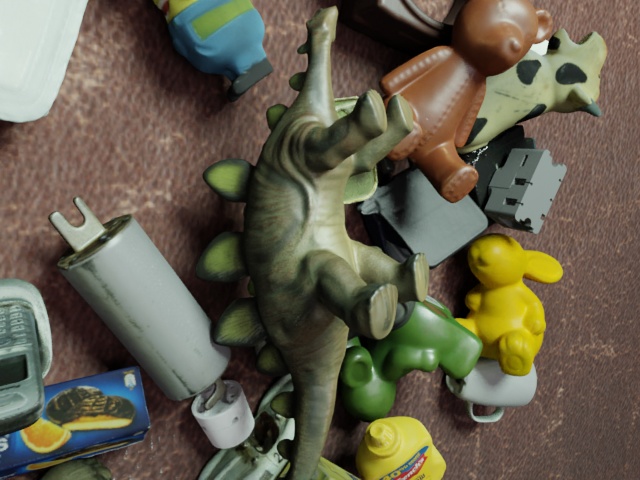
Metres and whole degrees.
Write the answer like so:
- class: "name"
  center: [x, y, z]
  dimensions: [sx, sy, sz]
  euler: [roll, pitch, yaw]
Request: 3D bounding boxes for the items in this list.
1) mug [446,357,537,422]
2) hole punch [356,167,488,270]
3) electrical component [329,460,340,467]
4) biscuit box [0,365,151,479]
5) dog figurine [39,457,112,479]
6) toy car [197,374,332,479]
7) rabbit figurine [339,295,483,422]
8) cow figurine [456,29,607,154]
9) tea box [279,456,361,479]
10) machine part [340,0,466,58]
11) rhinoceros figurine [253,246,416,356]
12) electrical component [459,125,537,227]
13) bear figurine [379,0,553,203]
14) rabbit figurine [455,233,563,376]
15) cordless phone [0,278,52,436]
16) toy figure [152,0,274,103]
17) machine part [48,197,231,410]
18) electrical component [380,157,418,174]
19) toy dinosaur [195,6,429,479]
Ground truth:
- class: "mug"
  center: [0.229, 0.201, 0.751]
  dimensions: [0.107, 0.081, 0.109]
  euler: [8, 106, -21]
- class: "hole punch"
  center: [0.116, -0.024, 0.642]
  dimensions: [0.142, 0.092, 0.116]
  euler: [-31, 81, -18]
- class: "electrical component"
  center: [-0.005, 0.330, 0.640]
  dimensions: [0.047, 0.075, 0.119]
  euler: [36, 85, -30]
- class: "biscuit box"
  center: [-0.254, 0.165, 0.458]
  dimensions: [0.203, 0.059, 0.063]
  euler: [-8, 65, -28]
- class: "dog figurine"
  center: [-0.252, 0.287, 0.438]
  dimensions: [0.190, 0.173, 0.121]
  euler: [-44, 129, -8]
- class: "toy car"
  center: [-0.062, 0.227, 0.585]
  dimensions: [0.202, 0.074, 0.056]
  euler: [-48, 122, -14]
- class: "rabbit figurine"
  center: [0.080, 0.142, 0.629]
  dimensions: [0.159, 0.121, 0.170]
  euler: [28, 101, -33]
- class: "cow figurine"
  center: [0.226, -0.167, 0.607]
  dimensions: [0.195, 0.085, 0.127]
  euler: [-30, 100, 17]
- class: "tea box"
  center: [0.022, 0.303, 0.567]
  dimensions: [0.169, 0.068, 0.098]
  euler: [44, 78, -30]
- class: "machine part"
  center: [0.117, -0.311, 0.576]
  dimensions: [0.201, 0.087, 0.201]
  euler: [12, 92, -31]
- class: "rhinoceros figurine"
  center: [0.014, 0.084, 0.563]
  dimensions: [0.073, 0.190, 0.112]
  euler: [41, 34, -39]
- class: "electrical component"
  center: [0.227, -0.085, 0.700]
  dimensions: [0.134, 0.058, 0.114]
  euler: [-29, 115, -21]
- class: "bear figurine"
  center: [0.146, -0.155, 0.526]
  dimensions: [0.120, 0.132, 0.196]
  euler: [34, 114, -27]
- class: "rabbit figurine"
  center: [0.247, 0.067, 0.705]
  dimensions: [0.162, 0.122, 0.173]
  euler: [-27, 111, -28]
- class: "cordless phone"
  center: [-0.267, 0.100, 0.379]
  dimensions: [0.146, 0.184, 0.088]
  euler: [-10, 109, -28]
- class: "toy figure"
  center: [-0.104, -0.215, 0.472]
  dimensions: [0.180, 0.082, 0.089]
  euler: [54, 53, -19]
- class: "machine part"
  center: [-0.156, 0.064, 0.498]
  dimensions: [0.079, 0.079, 0.243]
  euler: [-39, 116, -18]
- class: "electrical component"
  center: [0.085, -0.123, 0.617]
  dimensions: [0.063, 0.021, 0.094]
  euler: [-9, 77, -13]
- class: "toy dinosaur"
  center: [-0.011, 0.028, 0.473]
  dimensions: [0.105, 0.199, 0.471]
  euler: [4, 85, -55]
